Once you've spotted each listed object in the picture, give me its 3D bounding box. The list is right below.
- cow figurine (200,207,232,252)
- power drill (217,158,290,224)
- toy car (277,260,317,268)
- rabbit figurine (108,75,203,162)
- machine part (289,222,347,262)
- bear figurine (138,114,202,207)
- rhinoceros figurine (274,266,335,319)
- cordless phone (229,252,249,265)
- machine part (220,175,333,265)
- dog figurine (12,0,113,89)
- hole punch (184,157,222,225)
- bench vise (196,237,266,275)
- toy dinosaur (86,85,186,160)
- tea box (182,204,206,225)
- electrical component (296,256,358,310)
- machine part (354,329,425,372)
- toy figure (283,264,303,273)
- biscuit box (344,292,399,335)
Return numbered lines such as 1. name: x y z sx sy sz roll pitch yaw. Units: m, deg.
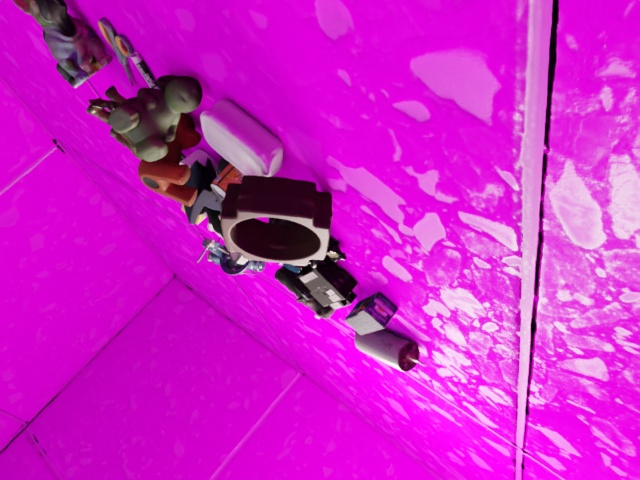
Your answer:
1. cow figurine: -0.247 -0.056 1.296 0.167 0.068 0.098 45 168 19
2. power drill: -0.142 -0.081 1.212 0.207 0.086 0.231 42 161 26
3. toy car: -0.059 0.031 1.233 0.089 0.053 0.202 2 -177 -7
4. rabbit figurine: -0.289 -0.251 1.030 0.121 0.170 0.159 54 -160 -27
5. machine part: -0.002 -0.003 1.152 0.139 0.039 0.084 43 170 -7
6. bear figurine: -0.298 -0.188 1.143 0.132 0.196 0.120 18 150 9
7. rhinoceros figurine: -0.035 0.132 1.417 0.190 0.073 0.112 40 180 19
8. cordless phone: -0.211 -0.041 1.387 0.147 0.089 0.184 -112 9 -47
9. machine part: -0.079 -0.035 1.014 0.201 0.087 0.201 6 154 -1
10. dog figurine: -0.572 -0.458 1.186 0.192 0.108 0.219 17 145 57
11. hole punch: -0.266 -0.108 1.210 0.115 0.092 0.142 90 164 -45
12. bench vise: -0.295 0.041 1.681 0.224 0.129 0.240 21 171 31
13. toy dinosaur: -0.426 -0.238 1.332 0.199 0.105 0.471 44 180 11
14. tea box: -0.316 -0.110 1.454 0.068 0.098 0.169 44 163 -6
15. electrical component: 0.022 0.105 1.278 0.134 0.058 0.115 46 151 -10
16. machine part: 0.166 0.268 1.353 0.243 0.079 0.079 16 148 55
17. toy figure: -0.040 0.071 1.360 0.154 0.064 0.057 36 122 3
18. biscuit box: 0.117 0.177 1.277 0.063 0.059 0.202 40 161 0
